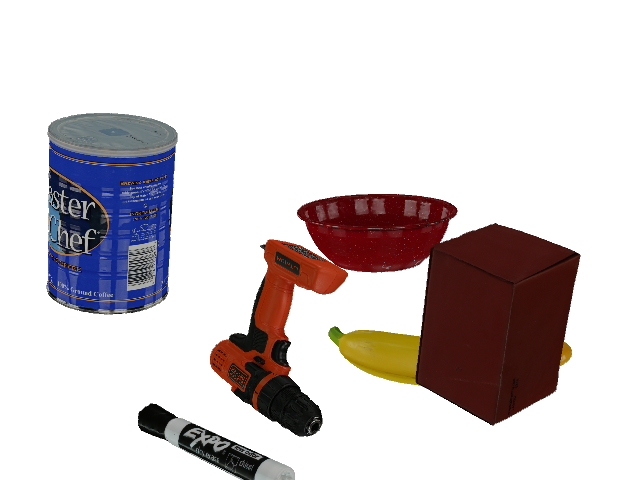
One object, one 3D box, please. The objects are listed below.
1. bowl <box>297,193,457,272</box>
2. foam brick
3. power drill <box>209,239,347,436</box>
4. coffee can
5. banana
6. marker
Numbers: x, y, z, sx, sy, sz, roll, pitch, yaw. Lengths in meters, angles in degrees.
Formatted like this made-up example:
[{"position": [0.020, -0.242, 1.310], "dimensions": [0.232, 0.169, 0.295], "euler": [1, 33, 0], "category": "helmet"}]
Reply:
[{"position": [0.058, -0.006, 1.077], "dimensions": [0.162, 0.055, 0.162], "euler": [-2, 13, 0], "category": "bowl"}, {"position": [0.084, 0.039, 0.515], "dimensions": [0.052, 0.078, 0.051], "euler": [-18, 32, -40], "category": "foam brick"}, {"position": [-0.038, 0.106, 1.202], "dimensions": [0.057, 0.188, 0.185], "euler": [14, 12, -47], "category": "power drill"}, {"position": [-0.173, -0.024, 0.879], "dimensions": [0.103, 0.140, 0.103], "euler": [5, 21, -2], "category": "coffee can"}, {"position": [0.099, 0.089, 0.843], "dimensions": [0.198, 0.037, 0.069], "euler": [5, 28, 8], "category": "banana"}, {"position": [-0.066, 0.123, 0.638], "dimensions": [0.121, 0.020, 0.020], "euler": [16, 10, 38], "category": "marker"}]
